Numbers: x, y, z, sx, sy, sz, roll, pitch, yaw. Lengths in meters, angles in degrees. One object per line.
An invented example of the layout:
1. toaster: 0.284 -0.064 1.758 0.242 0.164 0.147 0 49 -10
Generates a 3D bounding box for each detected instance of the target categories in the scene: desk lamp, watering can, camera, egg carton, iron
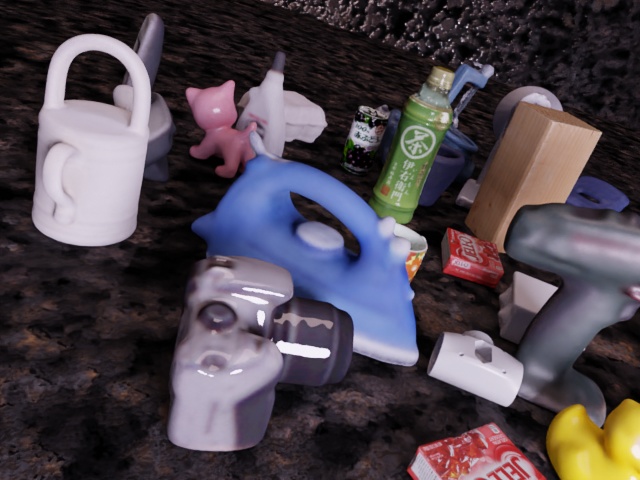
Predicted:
1. desk lamp: 0.338 -0.158 0.993 0.117 0.213 0.204 25 27 12
2. watering can: -0.220 -0.105 0.561 0.101 0.194 0.172 6 29 -23
3. camera: -0.040 0.076 0.439 0.137 0.101 0.143 11 28 -14
4. egg carton: -0.067 -0.221 1.015 0.151 0.069 0.107 -7 36 -41
5. iron: 0.005 0.002 0.562 0.257 0.141 0.119 29 29 20

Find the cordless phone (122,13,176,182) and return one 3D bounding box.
1. cordless phone: -0.223 -0.178 0.707 0.094 0.185 0.147 2 31 -29

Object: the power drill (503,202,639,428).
1. power drill: 0.267 0.067 0.531 0.229 0.208 0.076 24 27 10

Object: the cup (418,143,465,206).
1. cup: 0.183 -0.107 0.930 0.118 0.095 0.091 -11 39 -45

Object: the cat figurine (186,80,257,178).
1. cat figurine: -0.137 -0.165 0.812 0.127 0.118 0.067 34 31 28

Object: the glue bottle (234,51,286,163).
1. glue bottle: -0.079 -0.188 0.830 0.078 0.173 0.037 26 28 15

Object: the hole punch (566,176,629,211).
1. hole punch: 0.484 -0.060 1.038 0.101 0.091 0.108 -7 36 -40

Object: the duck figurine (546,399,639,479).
1. duck figurine: 0.240 0.167 0.462 0.078 0.086 0.104 4 30 -27

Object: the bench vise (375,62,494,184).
1. bench vise: 0.206 -0.213 1.006 0.208 0.220 0.121 4 30 -26
